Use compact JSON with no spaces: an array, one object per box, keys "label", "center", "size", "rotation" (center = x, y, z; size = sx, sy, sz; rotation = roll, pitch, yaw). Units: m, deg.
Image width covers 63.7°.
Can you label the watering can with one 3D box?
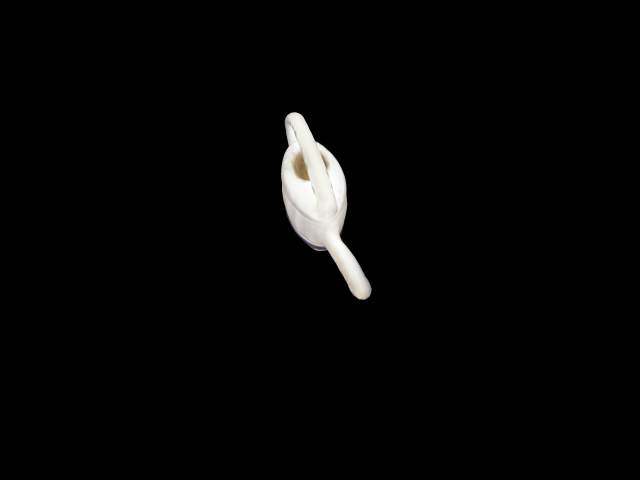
[{"label":"watering can","center":[0.003,-0.043,0.850],"size":[0.104,0.353,0.220],"rotation":[-17,-21,-6]}]
